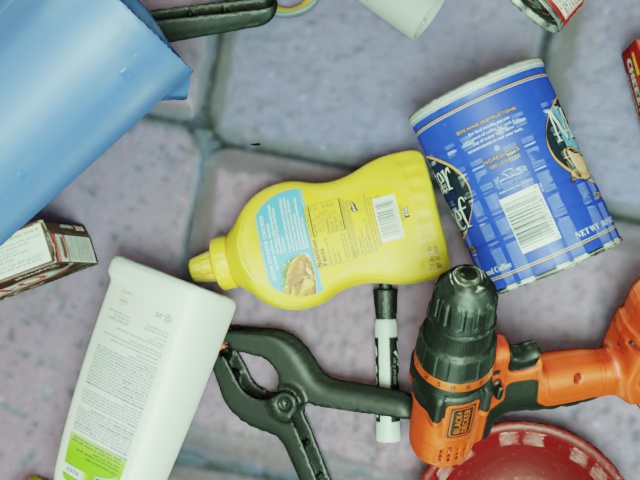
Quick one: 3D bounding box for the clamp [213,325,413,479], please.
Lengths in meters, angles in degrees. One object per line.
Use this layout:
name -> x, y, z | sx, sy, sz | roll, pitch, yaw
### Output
clamp -> -0.010, 0.116, 0.803 | 0.171, 0.039, 0.120 | 46, 102, 7

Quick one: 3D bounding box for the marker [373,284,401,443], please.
marker -> 0.051, 0.092, 0.809 | 0.020, 0.020, 0.121 | -1, 90, 8

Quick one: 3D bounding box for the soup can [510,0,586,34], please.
soup can -> 0.182, -0.209, 0.765 | 0.068, 0.068, 0.102 | 43, 95, 6

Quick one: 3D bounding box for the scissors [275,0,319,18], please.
scissors -> -0.085, -0.201, 0.829 | 0.202, 0.016, 0.096 | -18, 88, 8

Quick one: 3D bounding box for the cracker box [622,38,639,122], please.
cracker box -> 0.339, -0.087, 0.741 | 0.214, 0.072, 0.164 | -15, 89, 7

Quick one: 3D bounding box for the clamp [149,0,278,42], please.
clamp -> -0.147, -0.163, 0.809 | 0.164, 0.036, 0.210 | 35, 115, -19

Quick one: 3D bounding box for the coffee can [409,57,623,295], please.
coffee can -> 0.137, -0.043, 0.755 | 0.103, 0.102, 0.140 | -24, 87, 7

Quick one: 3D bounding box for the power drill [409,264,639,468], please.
power drill -> 0.151, 0.072, 0.714 | 0.187, 0.184, 0.057 | -10, 48, -11

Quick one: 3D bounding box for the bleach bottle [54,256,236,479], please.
bleach bottle -> -0.151, 0.145, 0.787 | 0.103, 0.068, 0.251 | 18, 85, 35

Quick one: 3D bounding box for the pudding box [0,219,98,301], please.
pudding box -> -0.239, 0.021, 0.814 | 0.113, 0.090, 0.039 | -22, 86, 7

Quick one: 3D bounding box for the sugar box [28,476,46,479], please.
sugar box -> -0.163, 0.257, 0.828 | 0.176, 0.048, 0.093 | 19, 92, 4

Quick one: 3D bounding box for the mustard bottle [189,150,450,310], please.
mustard bottle -> -0.005, 0.001, 0.797 | 0.192, 0.058, 0.096 | -14, 83, 8

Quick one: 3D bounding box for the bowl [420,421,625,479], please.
bowl -> 0.144, 0.214, 0.760 | 0.162, 0.055, 0.162 | -3, 61, 6

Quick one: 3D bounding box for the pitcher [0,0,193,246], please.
pitcher -> -0.219, -0.086, 0.714 | 0.243, 0.145, 0.149 | -45, 86, 2
